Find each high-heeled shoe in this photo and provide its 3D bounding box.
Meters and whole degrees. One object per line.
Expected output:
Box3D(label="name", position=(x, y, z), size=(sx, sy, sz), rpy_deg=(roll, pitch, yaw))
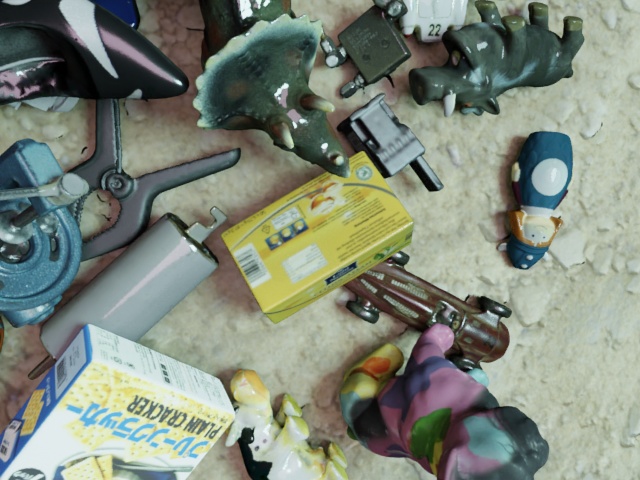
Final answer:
Box3D(label="high-heeled shoe", position=(-0.241, -0.121, 0.416), size=(0.249, 0.086, 0.145), rpy_deg=(20, 66, 9))

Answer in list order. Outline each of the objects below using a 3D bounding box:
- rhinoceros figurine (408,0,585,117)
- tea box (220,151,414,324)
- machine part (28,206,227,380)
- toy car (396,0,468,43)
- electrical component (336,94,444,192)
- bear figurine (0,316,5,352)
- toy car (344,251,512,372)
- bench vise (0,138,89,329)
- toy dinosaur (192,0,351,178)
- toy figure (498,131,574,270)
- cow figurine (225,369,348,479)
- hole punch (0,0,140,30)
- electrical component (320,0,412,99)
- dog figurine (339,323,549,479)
Box3D(label="rhinoceros figurine", position=(0.182, -0.186, 0.563), size=(0.190, 0.073, 0.112), rpy_deg=(-16, 134, -19))
Box3D(label="tea box", position=(-0.001, -0.002, 0.545), size=(0.170, 0.068, 0.098), rpy_deg=(-29, 71, -5))
Box3D(label="machine part", position=(-0.187, 0.055, 0.535), size=(0.243, 0.079, 0.079), rpy_deg=(-43, 98, -4))
Box3D(label="toy car", position=(0.113, -0.309, 0.560), size=(0.073, 0.056, 0.201), rpy_deg=(-4, 94, -8))
Box3D(label="electrical component", position=(0.074, -0.089, 0.563), size=(0.048, 0.075, 0.119), rpy_deg=(-37, 101, -5))
Box3D(label="bear figurine", position=(-0.405, 0.087, 0.484), size=(0.196, 0.132, 0.120), rpy_deg=(18, 119, -15))
Box3D(label="toy car", position=(0.121, 0.077, 0.592), size=(0.202, 0.053, 0.089), rpy_deg=(29, 93, -10))
Box3D(label="bench vise", position=(-0.278, -0.032, 0.456), size=(0.241, 0.129, 0.223), rpy_deg=(-18, 99, 39))
Box3D(label="toy dinosaur", position=(-0.063, -0.248, 0.474), size=(0.131, 0.192, 0.404), rpy_deg=(-9, 96, -9))
Box3D(label="toy figure", position=(0.241, -0.041, 0.599), size=(0.064, 0.058, 0.154), rpy_deg=(11, 95, 30))
Box3D(label="cow figurine", position=(-0.053, 0.218, 0.572), size=(0.098, 0.068, 0.167), rpy_deg=(-41, 97, 3))
Box3D(label="hole punch", position=(-0.240, -0.255, 0.503), size=(0.142, 0.092, 0.115), rpy_deg=(-13, 92, -3))
Box3D(label="electrical component", position=(0.047, -0.203, 0.550), size=(0.102, 0.045, 0.078), rpy_deg=(-25, 93, 26))
Box3D(label="dog figurine", position=(0.101, 0.183, 0.491), size=(0.191, 0.219, 0.108), rpy_deg=(-29, 106, 16))
